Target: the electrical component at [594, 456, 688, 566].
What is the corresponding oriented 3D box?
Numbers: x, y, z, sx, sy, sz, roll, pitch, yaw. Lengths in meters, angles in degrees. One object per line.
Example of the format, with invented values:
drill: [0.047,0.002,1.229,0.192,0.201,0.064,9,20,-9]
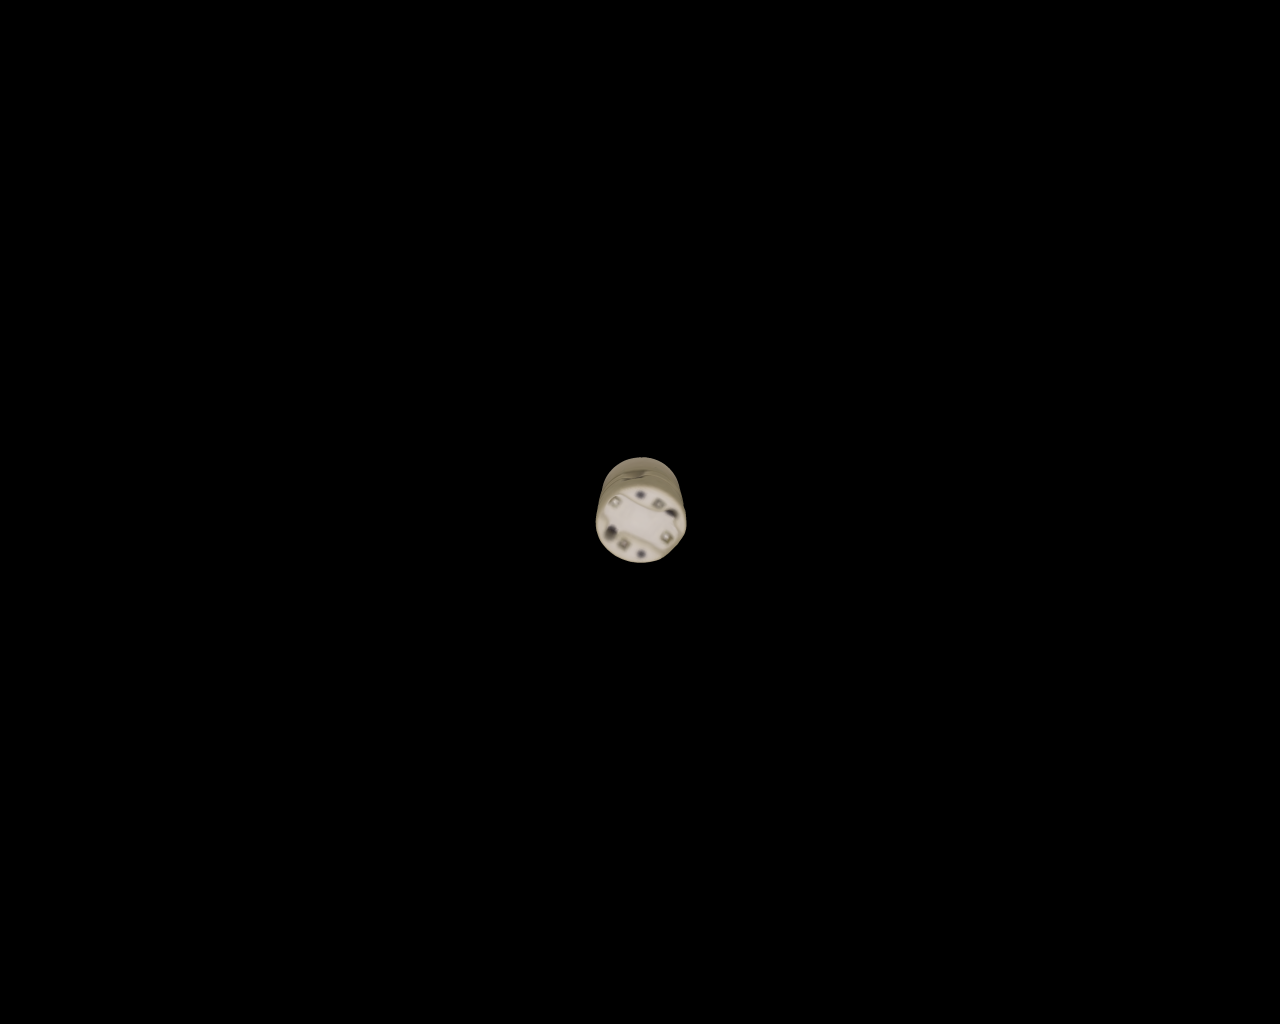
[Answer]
electrical component: [0.001,-0.003,0.650,0.055,0.055,0.047,0,27,0]
